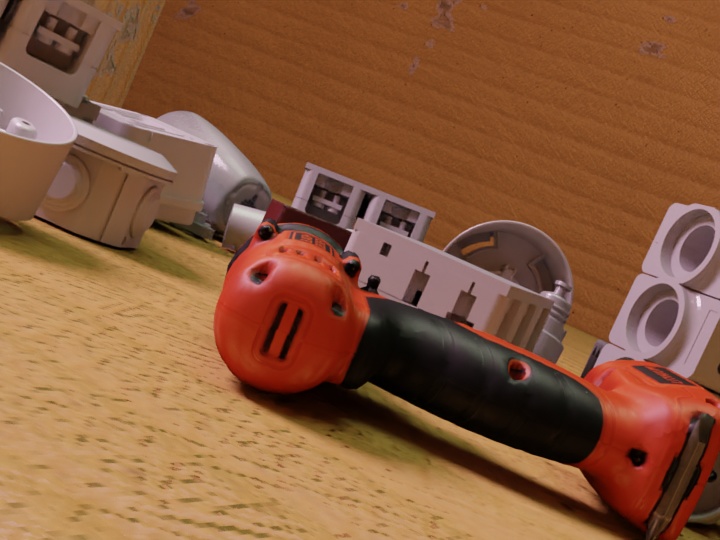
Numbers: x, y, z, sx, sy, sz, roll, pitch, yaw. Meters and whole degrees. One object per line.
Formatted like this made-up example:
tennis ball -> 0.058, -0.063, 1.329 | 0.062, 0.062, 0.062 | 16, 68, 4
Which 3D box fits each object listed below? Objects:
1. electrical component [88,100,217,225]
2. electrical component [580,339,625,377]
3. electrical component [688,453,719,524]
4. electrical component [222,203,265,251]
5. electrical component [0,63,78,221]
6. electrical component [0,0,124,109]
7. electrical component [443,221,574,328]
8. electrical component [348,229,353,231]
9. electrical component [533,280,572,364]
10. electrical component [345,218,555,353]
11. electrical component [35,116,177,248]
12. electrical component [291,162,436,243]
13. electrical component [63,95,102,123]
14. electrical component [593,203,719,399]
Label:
electrical component -> -0.162, -0.077, 0.746 | 0.078, 0.057, 0.113 | 10, 12, -42
electrical component -> 0.200, 0.089, 0.766 | 0.076, 0.047, 0.083 | 24, 3, 4
electrical component -> 0.164, 0.093, 0.480 | 0.079, 0.043, 0.077 | 24, 4, 16
electrical component -> -0.075, -0.027, 0.790 | 0.046, 0.040, 0.040 | 17, 4, -9
electrical component -> -0.172, -0.062, 0.452 | 0.099, 0.064, 0.099 | 23, 3, -1
electrical component -> -0.219, -0.151, 0.618 | 0.105, 0.060, 0.186 | 25, 6, -32
electrical component -> 0.095, 0.017, 0.756 | 0.099, 0.099, 0.064 | 23, -3, -3
electrical component -> 0.000, 0.000, 0.751 | 0.055, 0.055, 0.047 | 21, 0, -39
electrical component -> 0.118, 0.043, 0.717 | 0.040, 0.078, 0.040 | 29, -10, 5
electrical component -> 0.048, 0.024, 0.611 | 0.089, 0.061, 0.150 | 25, 3, 19
electrical component -> -0.140, -0.047, 0.556 | 0.080, 0.051, 0.080 | 23, 3, -1
electrical component -> -0.009, -0.030, 0.907 | 0.105, 0.060, 0.186 | 21, -5, -3
electrical component -> -0.197, -0.087, 0.685 | 0.042, 0.063, 0.081 | 22, 4, -33
electrical component -> 0.204, 0.040, 0.667 | 0.062, 0.150, 0.089 | 24, 3, -22
